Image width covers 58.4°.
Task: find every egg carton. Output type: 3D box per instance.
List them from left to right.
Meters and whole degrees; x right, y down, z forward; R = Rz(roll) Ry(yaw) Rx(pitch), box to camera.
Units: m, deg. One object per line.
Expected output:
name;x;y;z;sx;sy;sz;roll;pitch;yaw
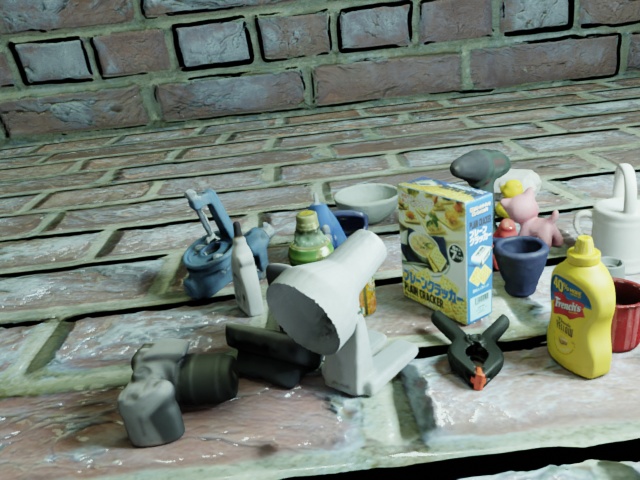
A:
egg carton;0.481;-0.138;1.461;0.149;0.069;0.107;8;26;32

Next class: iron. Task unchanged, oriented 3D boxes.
iron;0.011;0.004;1.144;0.118;0.141;0.258;-9;22;-5

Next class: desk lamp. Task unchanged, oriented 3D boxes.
desk lamp;0.035;0.105;0.791;0.117;0.214;0.204;12;29;39

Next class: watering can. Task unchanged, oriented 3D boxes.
watering can;0.557;-0.045;1.039;0.173;0.194;0.101;-8;22;-4

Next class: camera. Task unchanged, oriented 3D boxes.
camera;-0.188;0.194;0.785;0.136;0.101;0.143;-5;22;4

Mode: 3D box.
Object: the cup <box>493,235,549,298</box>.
cup;0.340;0.047;1.007;0.092;0.095;0.117;-21;26;-32

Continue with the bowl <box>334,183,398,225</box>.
bowl;0.118;-0.082;1.418;0.167;0.075;0.167;-6;22;2

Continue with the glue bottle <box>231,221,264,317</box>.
glue bottle;-0.137;0.048;1.033;0.037;0.173;0.078;-17;24;-23

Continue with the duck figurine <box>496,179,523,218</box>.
duck figurine;0.457;-0.098;1.347;0.078;0.086;0.104;-13;23;-15

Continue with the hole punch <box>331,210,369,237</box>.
hole punch;0.055;-0.038;1.304;0.108;0.091;0.101;-3;22;10

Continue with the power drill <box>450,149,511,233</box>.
power drill;0.336;-0.093;1.203;0.075;0.209;0.230;10;27;35

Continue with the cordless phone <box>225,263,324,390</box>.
cordless phone;-0.073;0.111;0.843;0.147;0.185;0.094;5;24;26

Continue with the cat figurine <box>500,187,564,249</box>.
cat figurine;0.438;-0.049;1.187;0.067;0.118;0.127;-20;26;-30

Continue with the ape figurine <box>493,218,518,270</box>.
ape figurine;0.361;0.003;1.113;0.077;0.092;0.076;-1;23;13

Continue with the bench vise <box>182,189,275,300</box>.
bench vise;-0.193;-0.012;1.136;0.121;0.220;0.208;8;26;32
